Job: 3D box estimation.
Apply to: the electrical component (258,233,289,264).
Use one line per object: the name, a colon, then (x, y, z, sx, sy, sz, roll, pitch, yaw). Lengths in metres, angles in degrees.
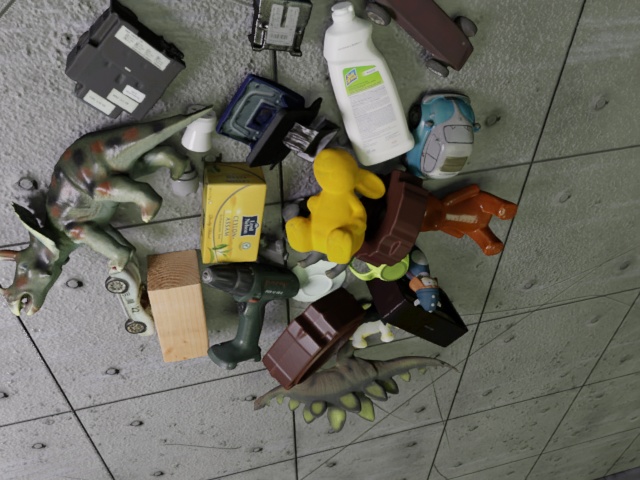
electrical component: (-0.088, 0.021, 0.993, 0.063, 0.021, 0.094, 19, 152, 11)

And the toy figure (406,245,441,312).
toy figure: (0.200, 0.074, 1.079, 0.064, 0.155, 0.057, -17, 137, -2)

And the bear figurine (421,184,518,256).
bear figurine: (0.245, -0.044, 1.009, 0.196, 0.132, 0.120, -2, 122, -25)

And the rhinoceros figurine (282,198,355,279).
rhinoceros figurine: (-0.002, -0.003, 0.994, 0.112, 0.073, 0.190, -40, 132, 19)

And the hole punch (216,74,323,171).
hole punch: (-0.079, -0.177, 0.806, 0.142, 0.092, 0.116, -53, 164, 24)

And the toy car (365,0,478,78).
toy car: (0.148, -0.314, 0.772, 0.202, 0.053, 0.089, 25, 99, -37)

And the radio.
radio: (0.208, 0.139, 1.158, 0.229, 0.131, 0.073, 29, 117, -37)

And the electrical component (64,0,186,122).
electrical component: (-0.262, -0.225, 0.706, 0.134, 0.058, 0.114, -40, 130, 18)

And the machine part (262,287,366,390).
machine part: (-0.008, 0.203, 1.106, 0.201, 0.087, 0.201, -53, 162, 28)

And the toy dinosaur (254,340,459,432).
toy dinosaur: (0.069, 0.321, 1.233, 0.472, 0.199, 0.104, -20, 138, 2)

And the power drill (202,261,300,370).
power drill: (-0.148, 0.134, 1.007, 0.232, 0.086, 0.207, -2, 111, -50)

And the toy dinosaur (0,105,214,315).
toy dinosaur: (-0.329, -0.073, 0.785, 0.192, 0.131, 0.404, 30, 105, -16)

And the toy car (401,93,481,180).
toy car: (0.204, -0.159, 0.903, 0.109, 0.103, 0.161, 0, 129, -18)

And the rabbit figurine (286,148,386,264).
rabbit figurine: (0.035, -0.067, 0.868, 0.162, 0.122, 0.173, -26, 122, -40)

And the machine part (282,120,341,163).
machine part: (-0.011, -0.153, 0.827, 0.084, 0.039, 0.139, -40, 174, 16)

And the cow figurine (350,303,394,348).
cow figurine: (0.140, 0.176, 1.216, 0.167, 0.068, 0.098, -12, 113, -10)

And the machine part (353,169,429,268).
machine part: (0.114, -0.038, 0.930, 0.056, 0.179, 0.179, 21, 122, -21)

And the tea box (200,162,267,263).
tea box: (-0.150, -0.044, 0.907, 0.098, 0.068, 0.169, -3, 131, -16)

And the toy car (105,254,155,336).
toy car: (-0.337, 0.094, 0.964, 0.056, 0.074, 0.201, -9, 134, -7)

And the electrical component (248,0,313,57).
electrical component: (-0.050, -0.309, 0.711, 0.075, 0.048, 0.119, 2, 132, -23)
